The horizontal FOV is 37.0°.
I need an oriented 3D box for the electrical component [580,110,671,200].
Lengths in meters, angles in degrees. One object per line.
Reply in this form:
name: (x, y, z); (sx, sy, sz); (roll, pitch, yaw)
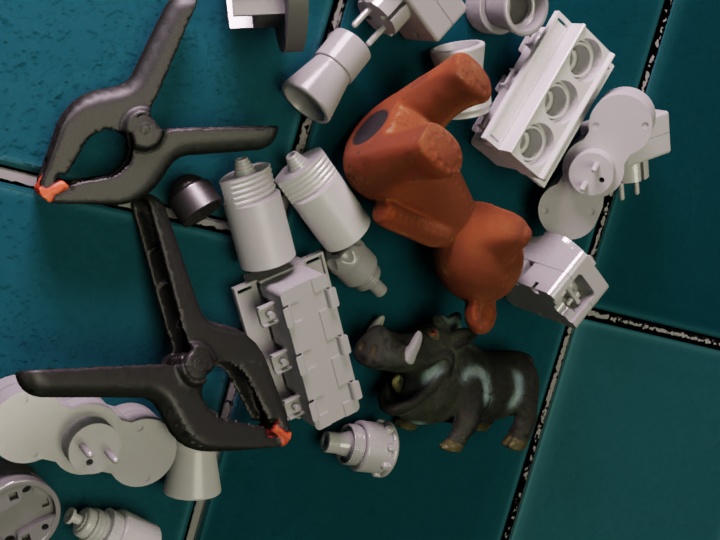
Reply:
electrical component: (0.243, -0.102, 0.977); (0.066, 0.047, 0.076); (-20, 113, -26)

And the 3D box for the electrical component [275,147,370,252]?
electrical component: (-0.031, -0.058, 0.822); (0.043, 0.043, 0.081); (-44, 121, -15)

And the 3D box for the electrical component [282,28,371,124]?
electrical component: (-0.022, -0.148, 0.806); (0.044, 0.044, 0.065); (46, 72, -32)

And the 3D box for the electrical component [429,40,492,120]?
electrical component: (0.082, -0.153, 0.866); (0.045, 0.045, 0.055); (-20, 113, -26)

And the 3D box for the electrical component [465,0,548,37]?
electrical component: (0.117, -0.212, 0.866); (0.045, 0.055, 0.045); (-9, 107, -30)

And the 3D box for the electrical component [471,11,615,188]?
electrical component: (0.150, -0.143, 0.899); (0.079, 0.063, 0.121); (34, 84, -33)

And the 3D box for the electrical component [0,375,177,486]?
electrical component: (-0.190, 0.118, 0.750); (0.138, 0.074, 0.052); (21, 91, -34)

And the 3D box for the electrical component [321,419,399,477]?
electrical component: (-0.002, 0.146, 0.893); (0.062, 0.048, 0.048); (12, 96, -27)

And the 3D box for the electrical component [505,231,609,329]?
electrical component: (0.164, 0.005, 0.930); (0.055, 0.089, 0.050); (-49, 122, -12)

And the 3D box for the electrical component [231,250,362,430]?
electrical component: (-0.043, 0.057, 0.832); (0.079, 0.063, 0.121); (-24, 114, -25)

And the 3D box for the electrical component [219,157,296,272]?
electrical component: (-0.078, -0.044, 0.796); (0.043, 0.043, 0.081); (-24, 114, -25)

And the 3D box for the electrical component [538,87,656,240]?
electrical component: (0.198, -0.086, 0.910); (0.138, 0.052, 0.073); (-63, 172, 27)

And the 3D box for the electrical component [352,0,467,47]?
electrical component: (0.024, -0.203, 0.815); (0.075, 0.047, 0.083); (-49, 122, -11)

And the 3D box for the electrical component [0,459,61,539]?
electrical component: (-0.242, 0.163, 0.746); (0.055, 0.047, 0.055); (-9, 107, -30)

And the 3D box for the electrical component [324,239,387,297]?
electrical component: (0.000, 0.000, 0.862); (0.035, 0.035, 0.061); (-52, 125, -10)

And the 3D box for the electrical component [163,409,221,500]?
electrical component: (-0.126, 0.137, 0.816); (0.044, 0.044, 0.065); (-1, 98, -32)

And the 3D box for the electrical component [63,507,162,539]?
electrical component: (-0.183, 0.196, 0.795); (0.078, 0.040, 0.040); (36, 83, -33)
